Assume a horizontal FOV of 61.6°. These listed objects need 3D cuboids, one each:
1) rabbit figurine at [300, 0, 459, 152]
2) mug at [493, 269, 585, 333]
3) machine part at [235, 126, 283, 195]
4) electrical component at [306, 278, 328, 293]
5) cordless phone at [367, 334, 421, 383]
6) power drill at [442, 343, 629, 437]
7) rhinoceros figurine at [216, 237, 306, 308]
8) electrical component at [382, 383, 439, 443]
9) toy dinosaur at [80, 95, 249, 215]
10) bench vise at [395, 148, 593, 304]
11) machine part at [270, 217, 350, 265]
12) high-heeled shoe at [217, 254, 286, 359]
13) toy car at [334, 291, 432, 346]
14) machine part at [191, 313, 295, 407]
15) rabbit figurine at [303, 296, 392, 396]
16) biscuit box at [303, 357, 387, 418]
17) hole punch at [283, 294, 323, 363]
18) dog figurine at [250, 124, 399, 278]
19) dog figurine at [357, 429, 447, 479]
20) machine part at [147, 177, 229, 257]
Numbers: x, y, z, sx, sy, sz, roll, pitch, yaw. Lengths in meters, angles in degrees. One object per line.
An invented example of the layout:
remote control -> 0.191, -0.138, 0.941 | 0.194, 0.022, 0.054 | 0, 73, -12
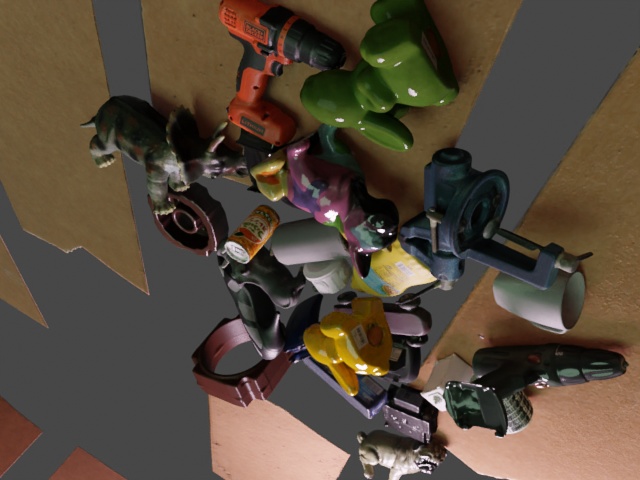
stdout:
rabbit figurine -> 0.064, -0.185, 0.632 | 0.170, 0.121, 0.159 | -17, 140, 32
mug -> 0.305, 0.081, 0.754 | 0.107, 0.081, 0.109 | 14, 144, 44
machine part -> -0.095, -0.133, 0.880 | 0.084, 0.039, 0.138 | 18, 138, 15
electrical component -> 0.005, 0.071, 1.028 | 0.063, 0.021, 0.094 | 47, 143, -12
cordless phone -> 0.142, 0.252, 1.081 | 0.147, 0.089, 0.184 | 7, 145, 33
power drill -> 0.299, 0.207, 0.795 | 0.232, 0.207, 0.086 | -12, 100, 54
rhinoceros figurine -> -0.114, 0.059, 1.037 | 0.190, 0.112, 0.073 | 37, 148, 13
electrical component -> 0.195, 0.372, 1.166 | 0.115, 0.058, 0.134 | 13, 138, 27
toy dinosaur -> -0.313, -0.185, 0.947 | 0.405, 0.131, 0.192 | 30, 131, 17
bench vise -> 0.208, 0.003, 0.692 | 0.241, 0.129, 0.223 | 30, 128, 40
machine part -> -0.002, -0.003, 0.910 | 0.243, 0.079, 0.079 | -9, 124, 45
high-heeled shoe -> -0.150, 0.130, 1.123 | 0.249, 0.086, 0.145 | 49, 139, 29
toy car -> 0.113, 0.140, 0.987 | 0.202, 0.053, 0.089 | -2, 113, 42
machine part -> -0.177, 0.266, 1.236 | 0.202, 0.201, 0.087 | 11, 134, 31
rabbit figurine -> 0.046, 0.184, 0.959 | 0.173, 0.122, 0.162 | -15, 109, 45
biscuit box -> 0.050, 0.290, 1.149 | 0.203, 0.059, 0.062 | 36, 154, 29
hole punch -> -0.024, 0.181, 1.099 | 0.092, 0.116, 0.142 | 52, 141, -6
dog figurine -> 0.017, -0.051, 0.783 | 0.192, 0.108, 0.219 | -20, 104, 48
dog figurine -> 0.190, 0.492, 1.281 | 0.172, 0.121, 0.190 | 32, 129, 1
machine part -> -0.267, -0.048, 1.096 | 0.180, 0.056, 0.179 | 21, 139, 20
